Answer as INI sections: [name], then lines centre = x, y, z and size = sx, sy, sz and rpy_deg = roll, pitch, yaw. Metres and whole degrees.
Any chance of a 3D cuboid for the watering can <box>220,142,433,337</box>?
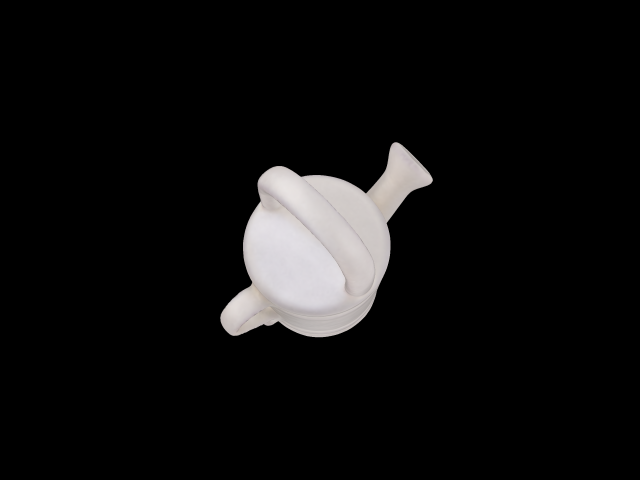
[watering can]
centre = 0.002, 0.000, 0.400
size = 0.101, 0.194, 0.173
rpy_deg = 26, 76, 8
